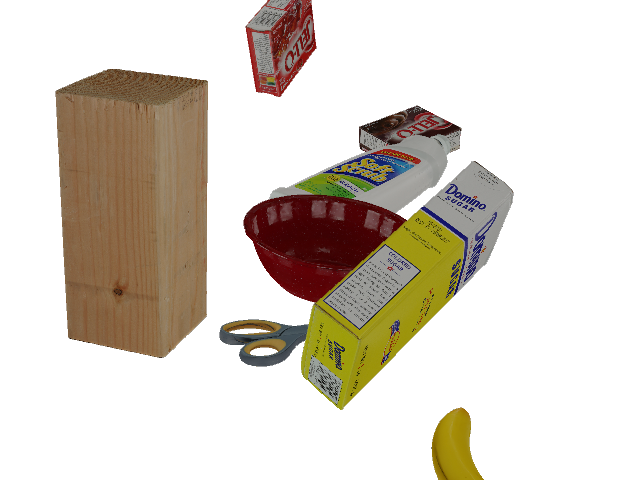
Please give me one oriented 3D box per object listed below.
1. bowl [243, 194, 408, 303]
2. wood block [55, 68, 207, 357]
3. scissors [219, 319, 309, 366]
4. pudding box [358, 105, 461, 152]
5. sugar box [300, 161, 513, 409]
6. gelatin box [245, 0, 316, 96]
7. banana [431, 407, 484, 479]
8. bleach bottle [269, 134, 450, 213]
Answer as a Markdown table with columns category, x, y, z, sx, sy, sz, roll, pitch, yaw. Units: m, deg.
| category | x | y | z | sx | sy | sz | roll | pitch | yaw |
| --- | --- | --- | --- | --- | --- | --- | --- | --- | --- |
| bowl | 0.009 | 0.013 | 0.967 | 0.162 | 0.055 | 0.162 | 6 | 24 | -3 |
| wood block | -0.148 | -0.024 | 0.854 | 0.091 | 0.206 | 0.090 | 10 | 23 | 16 |
| scissors | -0.013 | 0.113 | 1.211 | 0.201 | 0.016 | 0.096 | 1 | 25 | -9 |
| pudding box | 0.122 | -0.140 | 1.464 | 0.113 | 0.039 | 0.090 | -25 | 39 | -30 |
| sugar box | 0.061 | 0.029 | 0.737 | 0.176 | 0.048 | 0.093 | -39 | -23 | -30 |
| gelatin box | -0.035 | -0.192 | 1.009 | 0.030 | 0.073 | 0.089 | 14 | 46 | 21 |
| banana | 0.141 | 0.219 | 1.009 | 0.069 | 0.037 | 0.198 | 8 | 22 | -20 |
| bleach bottle | 0.061 | -0.069 | 1.272 | 0.103 | 0.068 | 0.250 | 28 | 45 | 34 |
